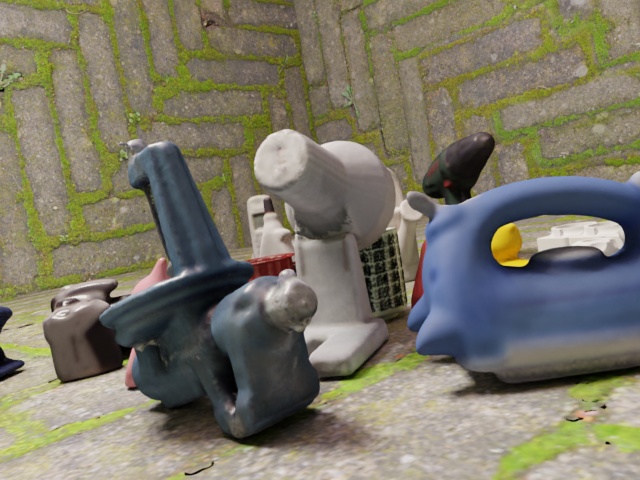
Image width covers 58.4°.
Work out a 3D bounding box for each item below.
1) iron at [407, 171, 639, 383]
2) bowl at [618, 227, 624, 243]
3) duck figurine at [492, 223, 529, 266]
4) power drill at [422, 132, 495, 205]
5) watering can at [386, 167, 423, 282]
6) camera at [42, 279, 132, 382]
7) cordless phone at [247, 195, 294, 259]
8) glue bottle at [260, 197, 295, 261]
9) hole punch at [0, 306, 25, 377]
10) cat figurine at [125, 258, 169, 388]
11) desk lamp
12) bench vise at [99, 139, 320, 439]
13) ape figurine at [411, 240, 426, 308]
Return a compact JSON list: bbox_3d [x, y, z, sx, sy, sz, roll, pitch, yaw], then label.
[{"bbox_3d":[0.189,0.014,0.422,0.258,0.141,0.119,-10,3,4],"label":"iron"},{"bbox_3d":[0.357,0.014,0.501,0.167,0.075,0.167,-10,3,1],"label":"bowl"},{"bbox_3d":[0.227,0.020,0.690,0.078,0.086,0.104,-12,4,-24],"label":"duck figurine"},{"bbox_3d":[0.234,-0.057,0.926,0.076,0.208,0.229,-11,3,-10],"label":"power drill"},{"bbox_3d":[0.110,-0.028,0.937,0.172,0.194,0.101,-7,5,44],"label":"watering can"},{"bbox_3d":[-0.253,0.097,0.703,0.137,0.101,0.143,-11,3,-14],"label":"camera"},{"bbox_3d":[-0.069,-0.003,1.119,0.147,0.185,0.094,-10,3,-1],"label":"cordless phone"},{"bbox_3d":[-0.074,0.013,0.974,0.078,0.173,0.037,-8,4,33],"label":"glue bottle"},{"bbox_3d":[-0.441,0.135,0.702,0.101,0.091,0.109,-9,3,10],"label":"hole punch"},{"bbox_3d":[-0.169,0.079,0.601,0.067,0.118,0.128,-10,3,-3],"label":"cat figurine"},{"bbox_3d":[0.005,0.002,0.562,0.117,0.213,0.204,-9,4,21],"label":"desk lamp"},{"bbox_3d":[-0.080,0.022,0.430,0.206,0.220,0.122,-8,4,28],"label":"bench vise"},{"bbox_3d":[0.127,0.041,0.587,0.076,0.092,0.078,-10,3,-4],"label":"ape figurine"}]
